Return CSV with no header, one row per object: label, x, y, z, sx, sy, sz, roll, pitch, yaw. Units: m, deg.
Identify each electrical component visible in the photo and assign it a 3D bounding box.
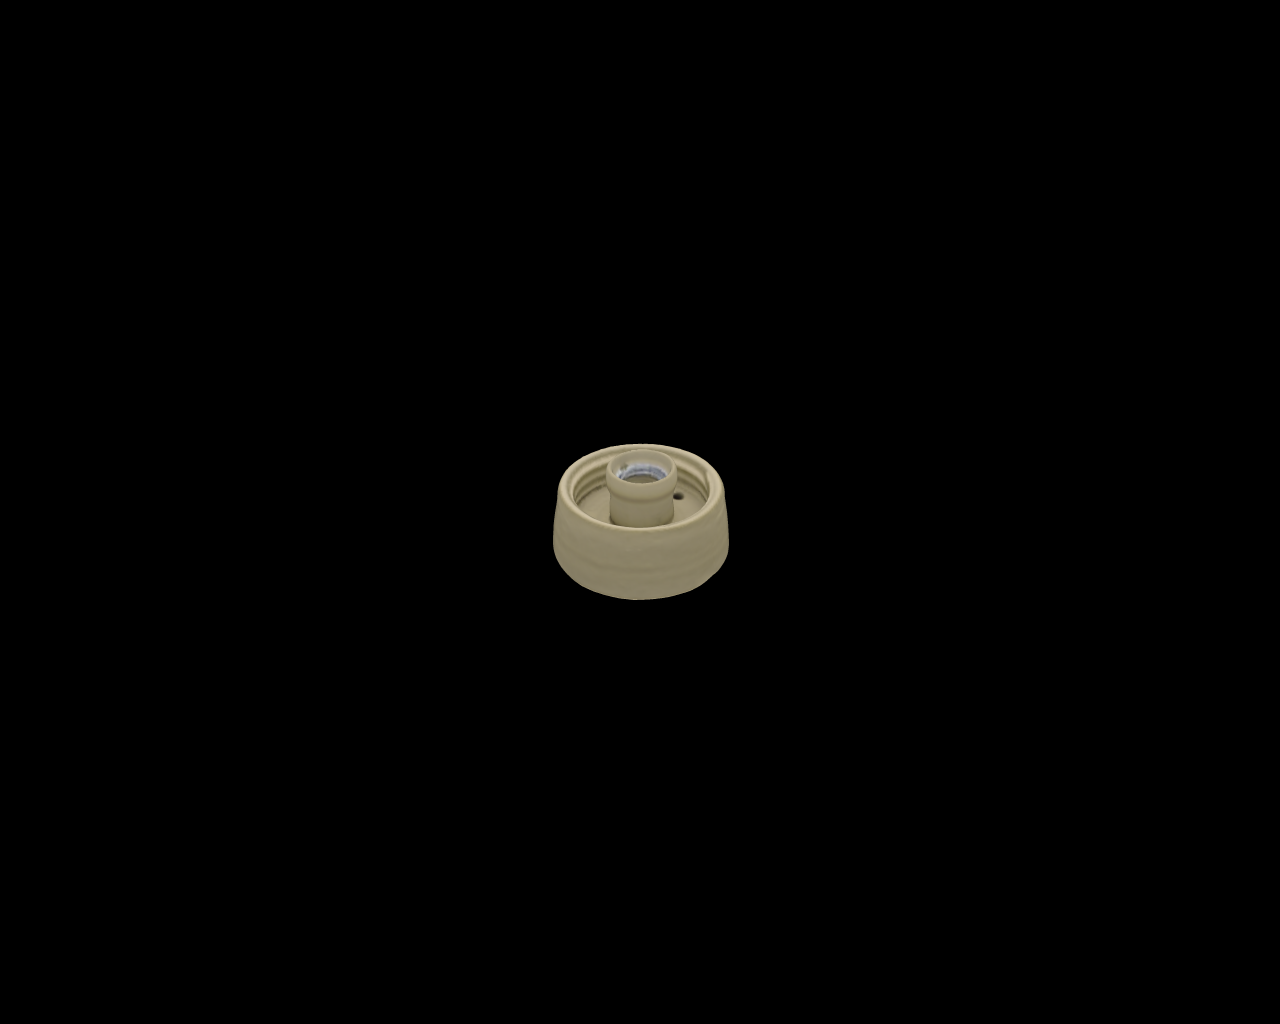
electrical component,0.001,-0.003,0.650,0.108,0.060,0.108,0,33,0
